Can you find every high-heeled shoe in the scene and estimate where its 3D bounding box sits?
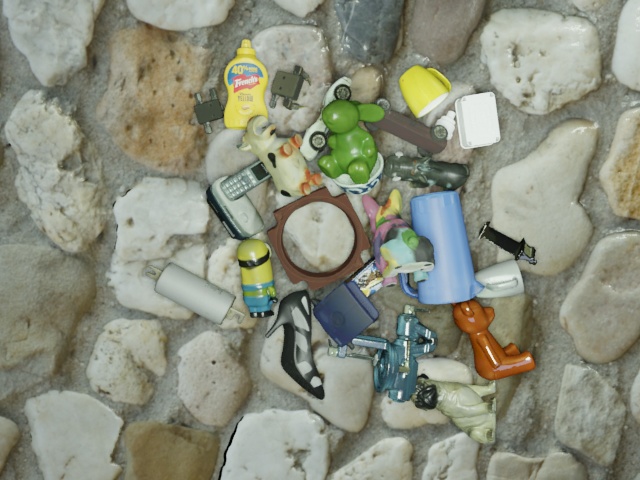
[{"bbox_3d":[-0.027,0.240,1.245,0.145,0.086,0.248,-44,113,-26],"label":"high-heeled shoe"}]

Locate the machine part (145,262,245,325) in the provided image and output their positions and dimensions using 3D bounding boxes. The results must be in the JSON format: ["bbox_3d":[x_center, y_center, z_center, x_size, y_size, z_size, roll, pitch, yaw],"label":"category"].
[{"bbox_3d":[-0.280,0.121,1.211,0.243,0.079,0.079,28,93,-2],"label":"machine part"}]

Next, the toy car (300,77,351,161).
[{"bbox_3d":[0.014,-0.269,1.190,0.056,0.073,0.201,27,93,-4],"label":"toy car"}]

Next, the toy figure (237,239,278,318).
[{"bbox_3d":[-0.140,0.086,1.206,0.082,0.089,0.180,-5,92,-8],"label":"toy figure"}]

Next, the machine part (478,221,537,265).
[{"bbox_3d":[0.430,0.007,1.227,0.139,0.084,0.039,29,126,5],"label":"machine part"}]

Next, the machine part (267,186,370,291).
[{"bbox_3d":[-0.002,-0.004,1.205,0.201,0.087,0.201,-26,95,2],"label":"machine part"}]

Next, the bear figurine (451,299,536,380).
[{"bbox_3d":[0.382,0.210,1.218,0.132,0.120,0.195,-18,89,-4],"label":"bear figurine"}]

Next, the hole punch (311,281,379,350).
[{"bbox_3d":[0.053,0.158,1.148,0.116,0.092,0.142,-41,83,5],"label":"hole punch"}]

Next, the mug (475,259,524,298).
[{"bbox_3d":[0.400,0.098,1.217,0.107,0.109,0.080,-16,100,13],"label":"mug"}]

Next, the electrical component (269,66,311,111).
[{"bbox_3d":[-0.065,-0.337,1.201,0.078,0.045,0.102,14,92,26],"label":"electrical component"}]

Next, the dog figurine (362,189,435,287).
[{"bbox_3d":[0.157,-0.019,1.139,0.108,0.191,0.219,-13,67,-4],"label":"dog figurine"}]

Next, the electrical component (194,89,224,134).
[{"bbox_3d":[-0.247,-0.288,1.208,0.063,0.021,0.094,-16,94,-1],"label":"electrical component"}]

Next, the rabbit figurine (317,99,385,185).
[{"bbox_3d":[0.067,-0.223,1.114,0.121,0.170,0.159,24,64,37],"label":"rabbit figurine"}]

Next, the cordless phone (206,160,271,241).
[{"bbox_3d":[-0.149,-0.097,1.205,0.184,0.089,0.146,-36,94,-17],"label":"cordless phone"}]

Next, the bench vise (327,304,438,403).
[{"bbox_3d":[0.139,0.245,1.213,0.241,0.129,0.223,10,92,-6],"label":"bench vise"}]

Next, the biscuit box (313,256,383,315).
[{"bbox_3d":[0.075,0.120,1.227,0.202,0.063,0.059,-42,93,2],"label":"biscuit box"}]

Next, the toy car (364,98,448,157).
[{"bbox_3d":[0.188,-0.251,1.189,0.202,0.089,0.053,26,71,-1],"label":"toy car"}]

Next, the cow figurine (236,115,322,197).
[{"bbox_3d":[-0.094,-0.180,1.159,0.127,0.085,0.194,-11,119,39],"label":"cow figurine"}]

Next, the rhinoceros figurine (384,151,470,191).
[{"bbox_3d":[0.233,-0.148,1.188,0.190,0.112,0.073,8,97,-10],"label":"rhinoceros figurine"}]

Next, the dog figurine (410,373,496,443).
[{"bbox_3d":[0.310,0.396,1.250,0.191,0.121,0.172,-1,106,20],"label":"dog figurine"}]
